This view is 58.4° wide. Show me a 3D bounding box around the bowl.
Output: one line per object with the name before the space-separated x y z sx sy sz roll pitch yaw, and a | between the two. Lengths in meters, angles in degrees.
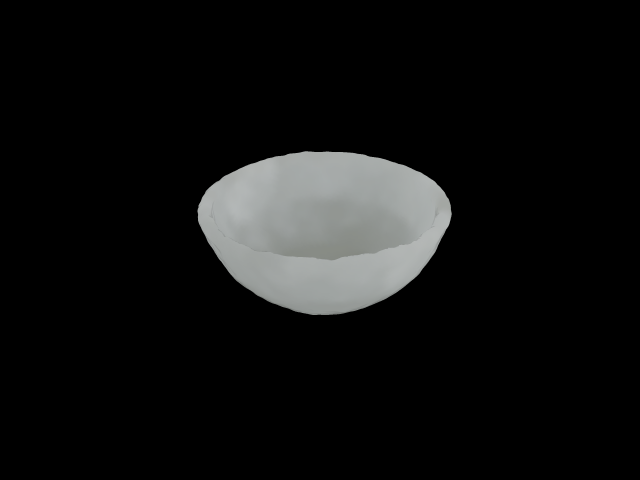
bowl | 0.004 0.001 0.400 0.167 0.075 0.167 0 31 0
